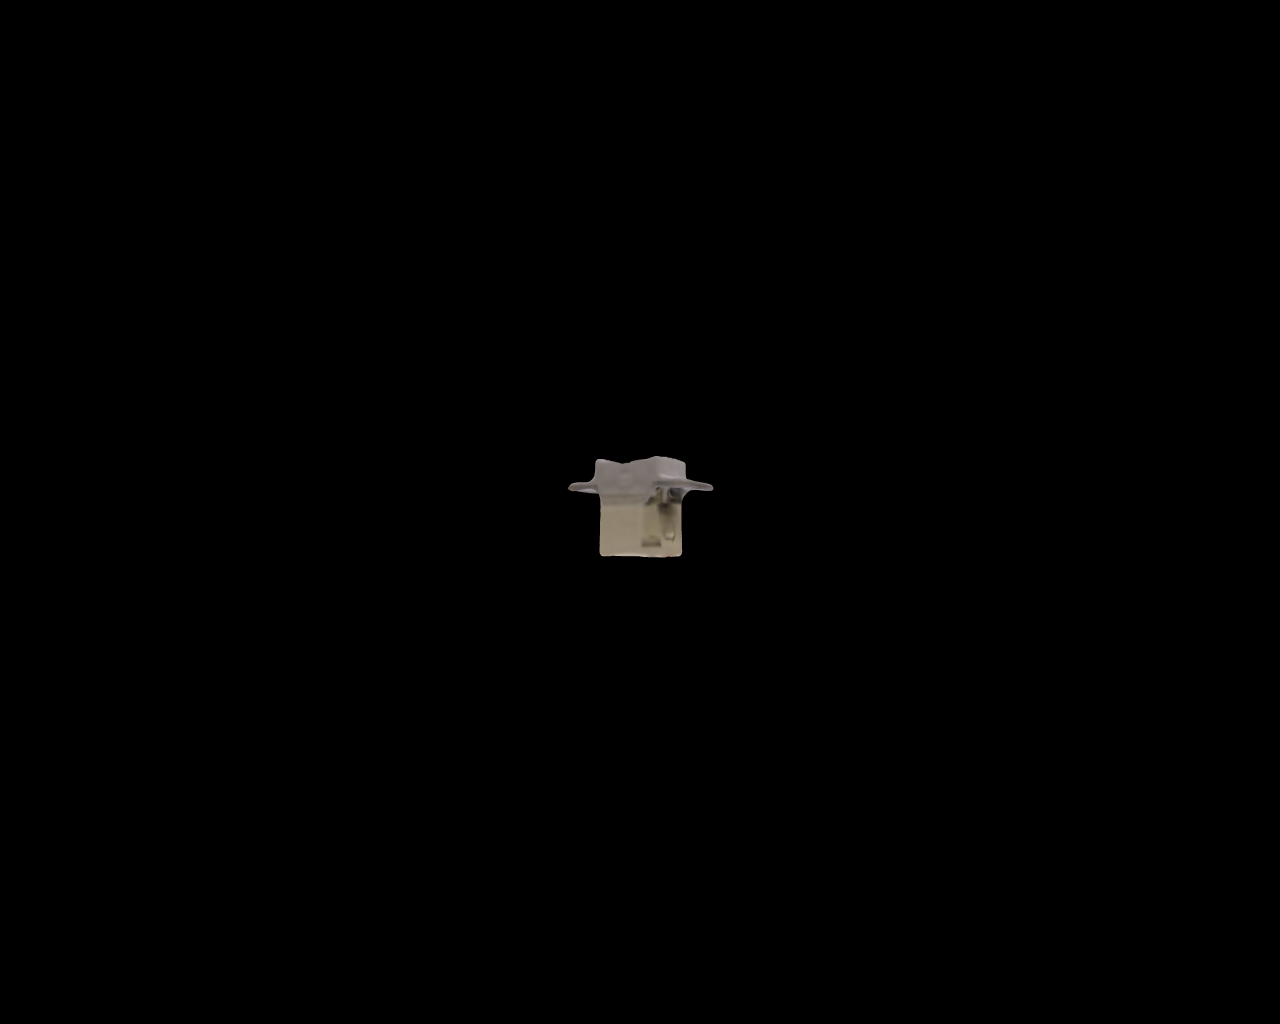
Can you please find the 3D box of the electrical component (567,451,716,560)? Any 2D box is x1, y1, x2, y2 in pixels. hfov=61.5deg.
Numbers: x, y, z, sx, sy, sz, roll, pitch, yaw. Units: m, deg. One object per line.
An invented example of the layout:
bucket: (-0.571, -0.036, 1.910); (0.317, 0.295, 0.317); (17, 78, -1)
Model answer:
electrical component: (0.001, -0.003, 0.650); (0.081, 0.063, 0.042); (-2, -4, 31)
